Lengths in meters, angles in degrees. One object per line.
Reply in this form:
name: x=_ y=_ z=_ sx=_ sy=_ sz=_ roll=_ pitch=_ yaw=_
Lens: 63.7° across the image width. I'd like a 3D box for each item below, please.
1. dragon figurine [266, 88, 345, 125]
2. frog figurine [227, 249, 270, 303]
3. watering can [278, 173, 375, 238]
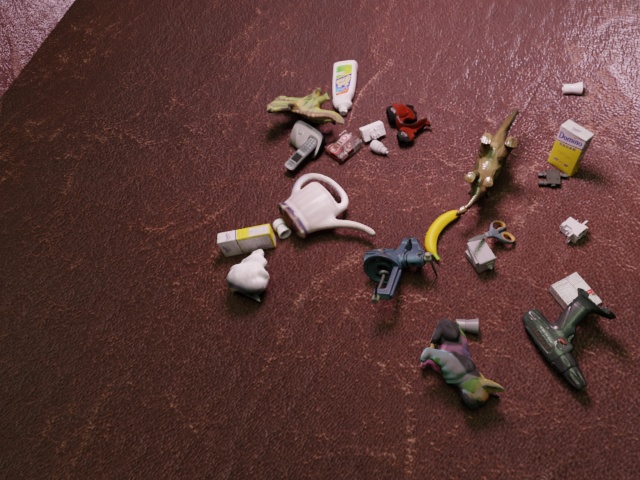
dragon figurine: x=-0.074 y=-0.475 z=1.892 sx=0.243 sy=0.120 sz=0.417 roll=-8 pitch=26 yaw=-11
frog figurine: x=-0.214 y=0.098 z=1.611 sx=0.137 sy=0.121 sz=0.161 roll=8 pitch=70 yaw=38
watering can: x=0.005 y=-0.085 z=1.694 sx=0.226 sy=0.102 sz=0.353 roll=-34 pitch=58 yaw=-10
